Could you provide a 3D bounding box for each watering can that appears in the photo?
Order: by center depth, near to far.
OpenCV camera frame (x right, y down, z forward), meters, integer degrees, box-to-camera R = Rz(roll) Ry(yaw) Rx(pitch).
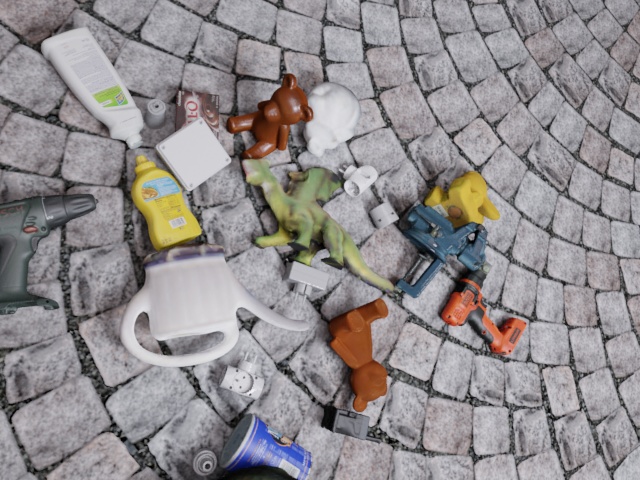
[{"bbox_3d":[-0.202,0.112,0.983,0.349,0.103,0.226,-8,79,-21],"label":"watering can"}]

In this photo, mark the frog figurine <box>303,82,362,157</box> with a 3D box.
[{"bbox_3d":[0.017,-0.272,1.161,0.135,0.122,0.163,48,53,-25],"label":"frog figurine"}]

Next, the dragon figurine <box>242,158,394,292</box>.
[{"bbox_3d":[0.003,-0.056,1.116,0.408,0.120,0.248,24,61,-23],"label":"dragon figurine"}]
